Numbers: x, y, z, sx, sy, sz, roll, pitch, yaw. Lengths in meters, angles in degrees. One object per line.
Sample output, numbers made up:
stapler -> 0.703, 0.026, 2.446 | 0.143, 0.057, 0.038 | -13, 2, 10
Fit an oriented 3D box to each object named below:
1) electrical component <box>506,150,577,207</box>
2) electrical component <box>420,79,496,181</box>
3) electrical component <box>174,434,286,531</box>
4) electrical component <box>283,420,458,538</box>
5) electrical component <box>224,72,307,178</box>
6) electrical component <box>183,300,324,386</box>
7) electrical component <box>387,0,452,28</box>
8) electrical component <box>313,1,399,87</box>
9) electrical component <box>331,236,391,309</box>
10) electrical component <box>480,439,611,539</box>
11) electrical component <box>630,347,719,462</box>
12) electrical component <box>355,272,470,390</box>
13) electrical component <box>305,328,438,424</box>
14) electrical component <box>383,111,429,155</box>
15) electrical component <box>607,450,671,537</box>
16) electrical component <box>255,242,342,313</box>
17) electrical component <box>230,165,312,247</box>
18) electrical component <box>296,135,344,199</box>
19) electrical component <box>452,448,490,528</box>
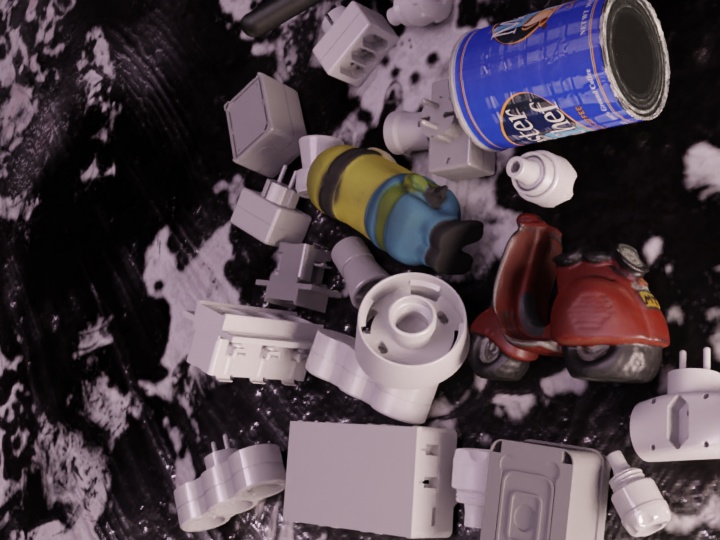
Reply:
electrical component -> 0.142, -0.076, 0.865 | 0.043, 0.062, 0.043 | -12, 73, 41
electrical component -> 0.078, -0.127, 0.928 | 0.047, 0.076, 0.083 | -6, 77, 43
electrical component -> -0.133, 0.201, 1.068 | 0.138, 0.052, 0.073 | -35, 59, 32
electrical component -> 0.010, 0.179, 0.932 | 0.150, 0.062, 0.089 | -5, 77, 43
electrical component -> -0.095, -0.152, 1.112 | 0.062, 0.061, 0.096 | -37, 50, 32
electrical component -> -0.100, 0.070, 1.019 | 0.079, 0.121, 0.063 | 22, 99, 44
electrical component -> 0.052, -0.247, 1.003 | 0.062, 0.048, 0.048 | -17, 69, 47
electrical component -> -0.013, -0.233, 1.058 | 0.065, 0.047, 0.076 | -47, 55, 24
electrical component -> 0.000, 0.000, 0.997 | 0.044, 0.044, 0.065 | -51, 46, 22
electrical component -> 0.140, 0.187, 0.811 | 0.078, 0.057, 0.113 | 1, 82, 44
electrical component -> 0.234, 0.093, 0.753 | 0.077, 0.043, 0.079 | -14, 62, 45
electrical component -> 0.044, 0.052, 0.905 | 0.099, 0.064, 0.099 | -2, 58, 3
electrical component -> 0.015, 0.077, 0.957 | 0.138, 0.052, 0.073 | 24, 97, 43
electrical component -> 0.051, -0.126, 0.979 | 0.046, 0.040, 0.040 | 2, 82, 39
electrical component -> 0.197, 0.160, 0.779 | 0.035, 0.035, 0.061 | -43, 51, 28
electrical component -> -0.058, 0.006, 1.050 | 0.081, 0.042, 0.063 | 4, 80, 43
electrical component -> -0.083, -0.068, 1.086 | 0.066, 0.047, 0.076 | 31, 102, 43
electrical component -> -0.040, -0.100, 1.054 | 0.045, 0.045, 0.055 | -4, 78, 43
electrical component -> 0.095, 0.175, 0.865 | 0.043, 0.043, 0.062 | -2, 80, 43
